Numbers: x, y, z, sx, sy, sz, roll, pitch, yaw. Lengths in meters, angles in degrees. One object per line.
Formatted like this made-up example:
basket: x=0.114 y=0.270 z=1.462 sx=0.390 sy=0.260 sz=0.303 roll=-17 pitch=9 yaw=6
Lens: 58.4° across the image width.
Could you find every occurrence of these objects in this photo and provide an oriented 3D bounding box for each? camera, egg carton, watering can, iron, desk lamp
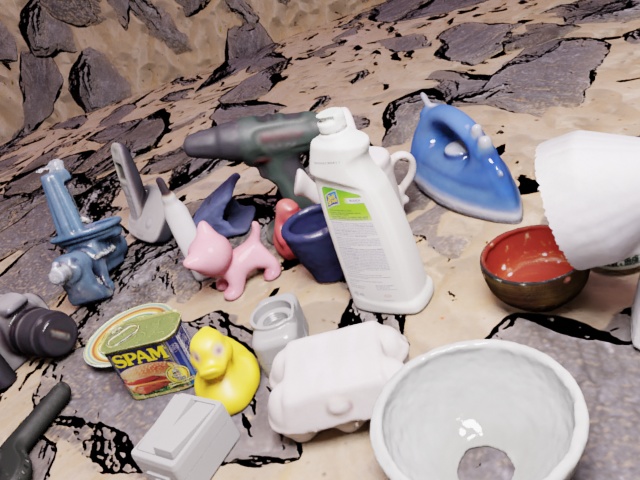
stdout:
camera: x=-0.434 y=0.137 z=0.829 sx=0.136 sy=0.101 sz=0.143 roll=0 pitch=34 yaw=32
egg carton: x=0.020 y=0.142 z=0.570 sx=0.150 sy=0.069 sz=0.107 roll=-16 pitch=29 yaw=7
watering can: x=0.049 y=-0.095 z=0.832 sx=0.173 sy=0.194 sz=0.100 roll=-29 pitch=30 yaw=-15
iron: x=0.214 y=-0.132 z=0.848 sx=0.119 sy=0.142 sz=0.257 roll=-24 pitch=29 yaw=-7
desk lamp: x=0.303 y=-0.004 z=0.494 sx=0.202 sy=0.214 sz=0.118 roll=-2 pitch=33 yaw=29

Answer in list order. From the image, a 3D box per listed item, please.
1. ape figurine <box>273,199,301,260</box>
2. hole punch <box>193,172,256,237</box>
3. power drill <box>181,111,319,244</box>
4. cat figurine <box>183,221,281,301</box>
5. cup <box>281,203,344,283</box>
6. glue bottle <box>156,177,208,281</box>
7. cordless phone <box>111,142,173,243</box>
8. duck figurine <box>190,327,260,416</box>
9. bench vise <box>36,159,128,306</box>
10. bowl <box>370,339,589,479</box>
ape figurine: x=-0.041 y=-0.019 z=0.863 sx=0.075 sy=0.092 sz=0.078 roll=4 pitch=37 yaw=37
hole punch: x=-0.178 y=-0.057 z=1.016 sx=0.101 sy=0.091 sz=0.108 roll=-14 pitch=29 yaw=11
power drill: x=-0.075 y=-0.103 z=0.909 sx=0.229 sy=0.209 sz=0.075 roll=-20 pitch=29 yaw=0
cat figurine: x=-0.133 y=0.020 z=0.826 sx=0.128 sy=0.118 sz=0.067 roll=-29 pitch=30 yaw=-16
cup: x=0.007 y=0.003 z=0.792 sx=0.091 sy=0.095 sz=0.118 roll=-4 pitch=32 yaw=27
glue bottle: x=-0.214 y=-0.022 z=0.891 sx=0.037 sy=0.173 sz=0.078 roll=-26 pitch=29 yaw=-11
cordless phone: x=-0.334 y=-0.091 z=1.074 sx=0.147 sy=0.185 sz=0.094 roll=14 pitch=43 yaw=46
duck figurine: x=-0.116 y=0.136 z=0.648 sx=0.077 sy=0.086 sz=0.104 roll=-19 pitch=28 yaw=2
bench vise: x=-0.397 y=-0.017 z=0.949 sx=0.121 sy=0.220 sz=0.207 roll=-24 pitch=29 yaw=-8
bowl: x=0.129 y=0.162 z=0.462 sx=0.167 sy=0.075 sz=0.167 roll=-15 pitch=29 yaw=9
